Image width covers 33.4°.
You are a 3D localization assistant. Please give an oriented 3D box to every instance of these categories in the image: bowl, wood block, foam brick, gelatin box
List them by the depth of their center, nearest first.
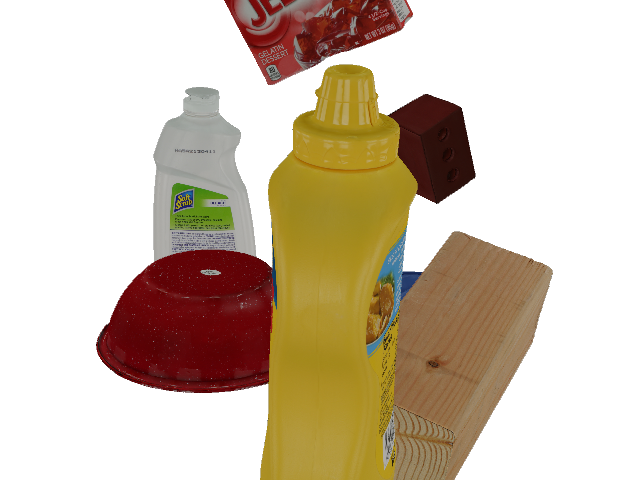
[{"bbox_3d":[-0.006,-0.134,0.574,0.089,0.073,0.030,-18,21,29],"label":"gelatin box"},{"bbox_3d":[-0.080,0.048,0.767,0.162,0.055,0.162,1,21,-1],"label":"bowl"},{"bbox_3d":[0.096,0.093,0.822,0.091,0.090,0.205,22,41,19],"label":"wood block"},{"bbox_3d":[0.101,-0.085,0.974,0.053,0.078,0.051,-34,37,-21],"label":"foam brick"}]

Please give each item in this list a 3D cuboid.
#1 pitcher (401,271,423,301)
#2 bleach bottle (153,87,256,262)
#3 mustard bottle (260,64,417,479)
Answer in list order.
[{"bbox_3d":[0.105,0.166,1.247,0.149,0.243,0.145,6,15,8],"label":"pitcher"},{"bbox_3d":[-0.100,-0.013,0.967,0.102,0.251,0.068,-1,22,-10],"label":"bleach bottle"},{"bbox_3d":[0.007,0.024,0.436,0.058,0.192,0.096,8,25,10],"label":"mustard bottle"}]
